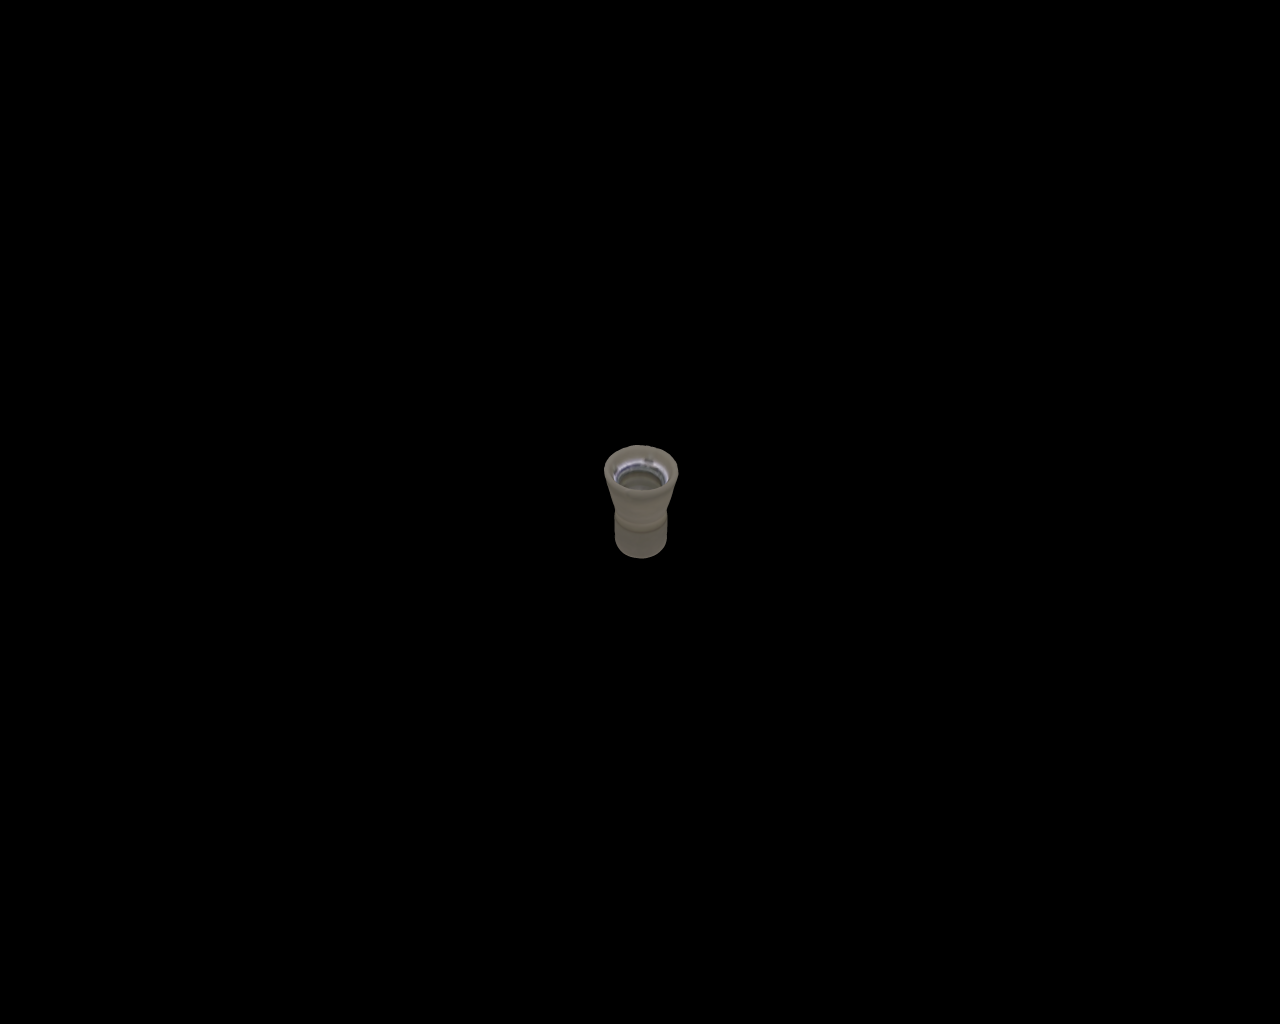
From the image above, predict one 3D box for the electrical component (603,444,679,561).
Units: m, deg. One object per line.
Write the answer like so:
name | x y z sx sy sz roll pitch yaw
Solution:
electrical component | 0.001 -0.003 0.650 0.044 0.065 0.044 0 43 0
